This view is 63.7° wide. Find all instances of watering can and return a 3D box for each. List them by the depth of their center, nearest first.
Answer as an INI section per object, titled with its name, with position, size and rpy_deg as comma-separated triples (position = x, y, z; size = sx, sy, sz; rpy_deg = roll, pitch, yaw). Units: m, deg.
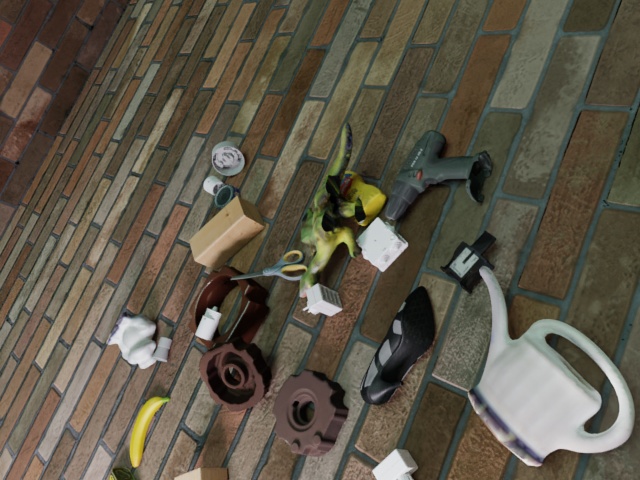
[watering can]
position = 0.342, 0.219, 0.878
size = 0.103, 0.223, 0.354
rpy_deg = 32, 13, -47

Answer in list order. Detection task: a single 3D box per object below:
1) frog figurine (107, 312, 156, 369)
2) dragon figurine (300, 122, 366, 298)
[frog figurine]
position = -0.542, 0.304, 1.553
size = 0.160, 0.138, 0.121
rpy_deg = 35, -7, 8
[dragon figurine]
position = 0.004, -0.063, 1.259
size = 0.121, 0.416, 0.240
rpy_deg = 16, -20, -26
